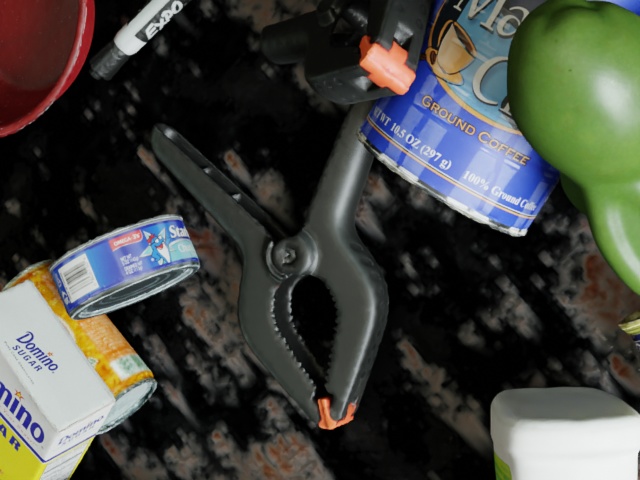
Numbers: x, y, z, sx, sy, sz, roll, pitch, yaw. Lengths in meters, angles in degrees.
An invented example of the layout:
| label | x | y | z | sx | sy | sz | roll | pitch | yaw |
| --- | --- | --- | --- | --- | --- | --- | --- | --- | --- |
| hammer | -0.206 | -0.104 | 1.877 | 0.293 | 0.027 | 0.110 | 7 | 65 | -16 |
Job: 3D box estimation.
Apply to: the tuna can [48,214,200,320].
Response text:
| label | x | y | z | sx | sy | sz | roll | pitch | yaw |
| --- | --- | --- | --- | --- | --- | --- | --- | --- | --- |
| tuna can | -0.116 | 0.017 | 0.641 | 0.086 | 0.086 | 0.034 | -26 | 83 | 23 |

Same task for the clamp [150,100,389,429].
| label | x | y | z | sx | sy | sz | roll | pitch | yaw |
| --- | --- | --- | --- | --- | --- | --- | --- | --- | --- |
| clamp | -0.004 | 0.001 | 0.616 | 0.165 | 0.036 | 0.210 | -22 | 81 | 25 |

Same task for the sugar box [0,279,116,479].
| label | x | y | z | sx | sy | sz | roll | pitch | yaw |
| --- | --- | --- | --- | --- | --- | --- | --- | --- | --- |
| sugar box | -0.188 | 0.111 | 0.657 | 0.093 | 0.048 | 0.176 | 51 | 142 | 15 |

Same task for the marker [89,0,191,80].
| label | x | y | z | sx | sy | sz | roll | pitch | yaw |
| --- | --- | --- | --- | --- | --- | --- | --- | --- | --- |
| marker | -0.102 | -0.142 | 0.666 | 0.121 | 0.020 | 0.020 | -39 | 76 | 20 |

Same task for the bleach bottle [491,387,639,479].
| label | x | y | z | sx | sy | sz | roll | pitch | yaw |
| --- | --- | --- | --- | --- | --- | --- | --- | --- | --- |
| bleach bottle | 0.124 | 0.204 | 0.529 | 0.068 | 0.102 | 0.251 | -2 | 91 | 3 |

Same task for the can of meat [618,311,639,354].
| label | x | y | z | sx | sy | sz | roll | pitch | yaw |
| --- | --- | --- | --- | --- | --- | --- | --- | --- | --- |
| can of meat | 0.209 | 0.057 | 0.510 | 0.102 | 0.057 | 0.084 | -27 | 83 | 23 |

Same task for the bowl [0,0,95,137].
| label | x | y | z | sx | sy | sz | roll | pitch | yaw |
| --- | --- | --- | --- | --- | --- | --- | --- | --- | --- |
| bowl | -0.202 | -0.144 | 0.691 | 0.162 | 0.055 | 0.162 | 1 | 92 | 25 |

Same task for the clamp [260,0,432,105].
| label | x | y | z | sx | sy | sz | roll | pitch | yaw |
| --- | --- | --- | --- | --- | --- | --- | --- | --- | --- |
| clamp | 0.023 | -0.127 | 0.554 | 0.120 | 0.039 | 0.171 | -59 | 27 | 13 |

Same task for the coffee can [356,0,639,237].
| label | x | y | z | sx | sy | sz | roll | pitch | yaw |
| --- | --- | --- | --- | --- | --- | --- | --- | --- | --- |
| coffee can | 0.096 | -0.088 | 0.531 | 0.103 | 0.102 | 0.140 | 36 | 106 | 19 |
